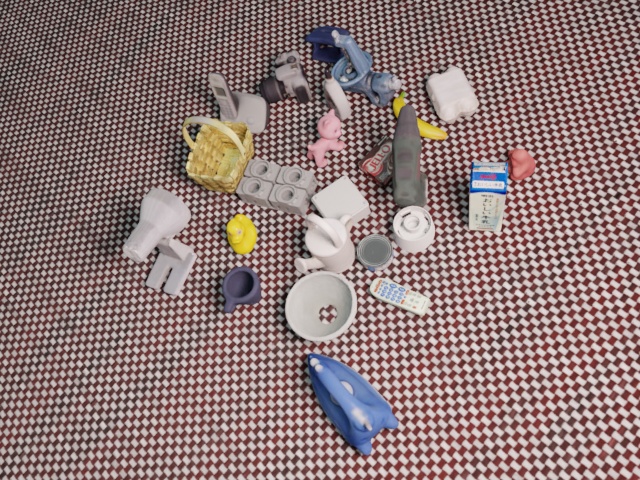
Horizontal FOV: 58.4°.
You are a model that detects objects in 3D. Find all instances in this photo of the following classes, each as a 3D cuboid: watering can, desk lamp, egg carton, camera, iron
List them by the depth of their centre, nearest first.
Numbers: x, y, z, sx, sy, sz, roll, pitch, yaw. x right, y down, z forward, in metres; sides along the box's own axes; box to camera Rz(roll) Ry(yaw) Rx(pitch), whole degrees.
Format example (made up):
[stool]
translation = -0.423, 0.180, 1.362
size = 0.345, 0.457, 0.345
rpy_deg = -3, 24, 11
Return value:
[iron]
translation = 0.041, 0.318, 1.203
size = 0.119, 0.142, 0.257
rpy_deg = -43, 63, -7
[watering can]
translation = 0.014, 0.006, 1.322
size = 0.100, 0.194, 0.173
rpy_deg = 14, 70, 20
[desk lamp]
translation = -0.389, 0.005, 1.413
size = 0.117, 0.214, 0.203
rpy_deg = 14, 70, 20
[egg carton]
translation = 0.339, -0.377, 1.483
size = 0.107, 0.069, 0.150
rpy_deg = -21, 63, 5
[camera]
translation = -0.107, -0.453, 1.613
size = 0.136, 0.101, 0.143
rpy_deg = -19, 63, 5

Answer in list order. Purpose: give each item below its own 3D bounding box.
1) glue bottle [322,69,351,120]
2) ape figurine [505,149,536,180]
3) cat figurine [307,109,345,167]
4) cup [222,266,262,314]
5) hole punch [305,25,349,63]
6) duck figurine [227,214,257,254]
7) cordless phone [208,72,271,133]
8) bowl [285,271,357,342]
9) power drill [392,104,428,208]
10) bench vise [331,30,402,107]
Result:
[glue bottle]
translation = 0.035, -0.392, 1.508
size = 0.037, 0.173, 0.078
rpy_deg = -42, 63, -6
[ape figurine]
translation = 0.470, -0.185, 1.351
size = 0.076, 0.092, 0.078
rpy_deg = 13, 70, 20
[cat figurine]
translation = 0.013, -0.272, 1.491
size = 0.067, 0.118, 0.128
rpy_deg = 38, 80, 26
[cup]
translation = -0.183, 0.132, 1.370
size = 0.091, 0.095, 0.118
rpy_deg = 21, 73, 22
[hole punch]
translation = 0.023, -0.575, 1.641
size = 0.108, 0.091, 0.101
rpy_deg = 16, 71, 20
[duck figurine]
translation = -0.207, -0.025, 1.453
size = 0.077, 0.086, 0.104
rpy_deg = -10, 64, 10
[cordless phone]
translation = -0.222, -0.378, 1.560
size = 0.147, 0.185, 0.094
rpy_deg = 11, 69, 19
[bowl]
translation = 0.009, 0.161, 1.320
size = 0.167, 0.075, 0.167
rpy_deg = -5, 65, 12
[power drill]
translation = 0.208, -0.169, 1.344
size = 0.075, 0.209, 0.229
rpy_deg = -1, 66, 14
[bench vise]
translation = 0.114, -0.458, 1.492
size = 0.207, 0.220, 0.121
rpy_deg = 7, 68, 17
